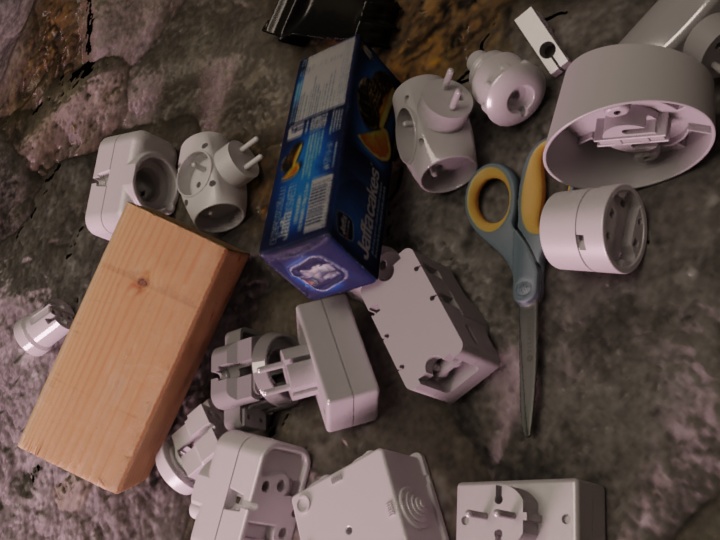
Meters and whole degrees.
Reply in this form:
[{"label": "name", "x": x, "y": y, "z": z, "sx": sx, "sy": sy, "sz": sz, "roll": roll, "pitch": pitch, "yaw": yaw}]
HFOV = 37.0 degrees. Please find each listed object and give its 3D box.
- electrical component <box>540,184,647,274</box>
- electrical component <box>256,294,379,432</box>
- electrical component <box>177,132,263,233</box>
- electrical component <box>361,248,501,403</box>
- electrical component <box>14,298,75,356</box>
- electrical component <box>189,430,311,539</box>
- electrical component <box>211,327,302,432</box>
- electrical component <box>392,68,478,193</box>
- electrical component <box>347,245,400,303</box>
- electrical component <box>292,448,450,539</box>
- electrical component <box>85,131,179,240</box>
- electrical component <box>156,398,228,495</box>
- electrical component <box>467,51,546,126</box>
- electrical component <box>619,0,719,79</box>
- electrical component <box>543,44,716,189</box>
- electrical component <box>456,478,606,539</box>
[{"label": "electrical component", "x": 0.145, "y": -0.025, "z": 0.673, "sx": 0.047, "sy": 0.055, "sz": 0.055, "roll": 0, "pitch": 74, "yaw": 43}, {"label": "electrical component", "x": -0.035, "y": 0.070, "z": 0.765, "sx": 0.076, "sy": 0.047, "sz": 0.083, "roll": -14, "pitch": 57, "yaw": -10}, {"label": "electrical component", "x": -0.113, "y": -0.084, "z": 0.911, "sx": 0.079, "sy": 0.044, "sz": 0.077, "roll": -32, "pitch": 56, "yaw": 27}, {"label": "electrical component", "x": 0.049, "y": 0.039, "z": 0.726, "sx": 0.050, "sy": 0.056, "sz": 0.089, "roll": -41, "pitch": 52, "yaw": 20}, {"label": "electrical component", "x": -0.296, "y": 0.053, "z": 1.015, "sx": 0.046, "sy": 0.040, "sz": 0.040, "roll": -34, "pitch": 55, "yaw": 18}, {"label": "electrical component", "x": -0.083, "y": 0.169, "z": 0.788, "sx": 0.059, "sy": 0.054, "sz": 0.095, "roll": 7, "pitch": 79, "yaw": 41}, {"label": "electrical component", "x": -0.073, "y": 0.079, "z": 0.811, "sx": 0.057, "sy": 0.058, "sz": 0.078, "roll": -19, "pitch": 63, "yaw": 36}, {"label": "electrical component", "x": 0.057, "y": -0.109, "z": 0.766, "sx": 0.079, "sy": 0.044, "sz": 0.077, "roll": 110, "pitch": 149, "yaw": -55}, {"label": "electrical component", "x": 0.000, "y": 0.000, "z": 0.788, "sx": 0.055, "sy": 0.045, "sz": 0.045, "roll": 17, "pitch": 85, "yaw": 42}, {"label": "electrical component", "x": 0.007, "y": 0.175, "z": 0.715, "sx": 0.100, "sy": 0.048, "sz": 0.099, "roll": -33, "pitch": 55, "yaw": 26}, {"label": "electrical component", "x": -0.204, "y": -0.075, "z": 0.977, "sx": 0.059, "sy": 0.054, "sz": 0.095, "roll": -4, "pitch": 71, "yaw": 38}, {"label": "electrical component", "x": -0.125, "y": 0.142, "z": 0.838, "sx": 0.055, "sy": 0.048, "sz": 0.066, "roll": -40, "pitch": 53, "yaw": 11}, {"label": "electrical component", "x": 0.098, "y": -0.134, "z": 0.759, "sx": 0.048, "sy": 0.048, "sz": 0.062, "roll": -50, "pitch": 43, "yaw": 14}, {"label": "electrical component", "x": 0.213, "y": -0.145, "z": 0.668, "sx": 0.077, "sy": 0.043, "sz": 0.079, "roll": -48, "pitch": 50, "yaw": 15}, {"label": "electrical component", "x": 0.165, "y": -0.091, "z": 0.653, "sx": 0.099, "sy": 0.099, "sz": 0.064, "roll": -4, "pitch": 65, "yaw": 38}, {"label": "electrical component", "x": 0.092, "y": 0.148, "z": 0.638, "sx": 0.083, "sy": 0.076, "sz": 0.047, "roll": -11, "pitch": 68, "yaw": 36}]
